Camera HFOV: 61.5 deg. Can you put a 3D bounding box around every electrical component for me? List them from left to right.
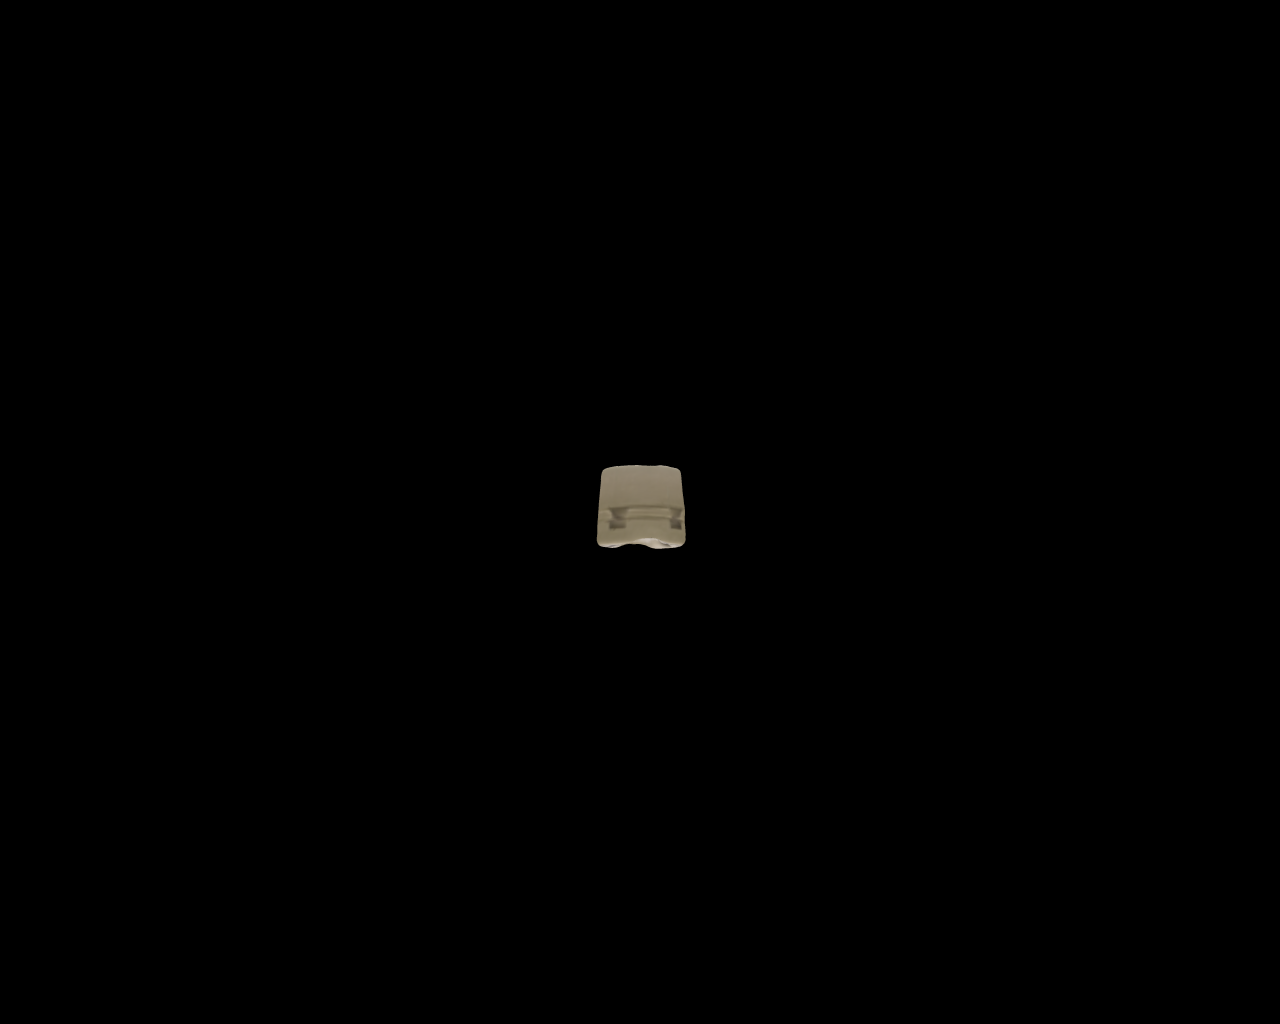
[{"bbox_3d":[0.001,-0.003,0.650,0.055,0.047,0.055,0,-7,0],"label":"electrical component"}]
